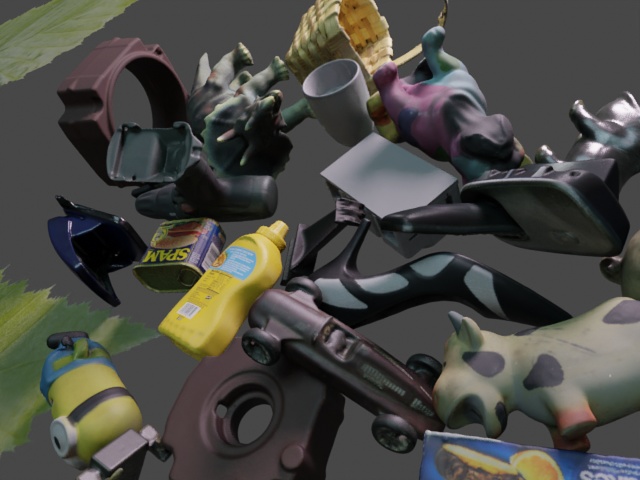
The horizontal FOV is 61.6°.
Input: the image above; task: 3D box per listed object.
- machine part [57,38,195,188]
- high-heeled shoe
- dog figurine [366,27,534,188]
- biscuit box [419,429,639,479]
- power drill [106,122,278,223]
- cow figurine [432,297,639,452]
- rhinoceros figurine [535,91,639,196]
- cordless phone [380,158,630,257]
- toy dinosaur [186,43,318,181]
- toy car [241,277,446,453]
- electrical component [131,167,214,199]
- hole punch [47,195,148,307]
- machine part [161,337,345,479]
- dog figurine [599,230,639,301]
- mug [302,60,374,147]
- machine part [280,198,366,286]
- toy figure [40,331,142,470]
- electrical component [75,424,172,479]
[{"bbox_3d":[-0.297,-0.199,0.858,0.087,0.201,0.201,3,51,26],"label":"machine part"},{"bbox_3d":[0.097,0.076,0.524,0.249,0.086,0.145,25,94,24],"label":"high-heeled shoe"},{"bbox_3d":[0.157,-0.123,0.644,0.108,0.191,0.219,-33,78,-7],"label":"dog figurine"},{"bbox_3d":[0.174,0.185,0.380,0.203,0.062,0.059,-2,51,25],"label":"biscuit box"},{"bbox_3d":[-0.184,-0.070,0.694,0.232,0.207,0.086,2,69,15],"label":"power drill"},{"bbox_3d":[0.184,0.102,0.433,0.195,0.085,0.127,-21,42,3],"label":"cow figurine"},{"bbox_3d":[0.311,-0.099,0.558,0.190,0.073,0.112,-42,44,-12],"label":"rhinoceros figurine"},{"bbox_3d":[0.159,-0.024,0.479,0.184,0.088,0.147,-5,6,-25],"label":"cordless phone"},{"bbox_3d":[-0.147,-0.205,0.859,0.192,0.131,0.405,-43,40,-14],"label":"toy dinosaur"},{"bbox_3d":[0.025,0.105,0.481,0.202,0.053,0.089,30,44,15],"label":"toy car"},{"bbox_3d":[-0.230,-0.094,0.820,0.119,0.074,0.048,-15,58,30],"label":"electrical component"},{"bbox_3d":[-0.306,0.019,0.727,0.116,0.142,0.092,18,64,24],"label":"hole punch"},{"bbox_3d":[-0.066,0.173,0.516,0.179,0.056,0.179,-15,45,15],"label":"machine part"},{"bbox_3d":[0.303,-0.008,0.397,0.173,0.190,0.121,-3,50,27],"label":"dog figurine"},{"bbox_3d":[0.024,-0.185,0.754,0.110,0.107,0.081,19,61,42],"label":"mug"},{"bbox_3d":[-0.001,-0.002,0.616,0.139,0.039,0.084,-38,24,46],"label":"machine part"},{"bbox_3d":[-0.260,0.169,0.600,0.089,0.082,0.180,-37,42,-5],"label":"toy figure"},{"bbox_3d":[-0.190,0.222,0.512,0.045,0.102,0.078,26,107,18],"label":"electrical component"}]
